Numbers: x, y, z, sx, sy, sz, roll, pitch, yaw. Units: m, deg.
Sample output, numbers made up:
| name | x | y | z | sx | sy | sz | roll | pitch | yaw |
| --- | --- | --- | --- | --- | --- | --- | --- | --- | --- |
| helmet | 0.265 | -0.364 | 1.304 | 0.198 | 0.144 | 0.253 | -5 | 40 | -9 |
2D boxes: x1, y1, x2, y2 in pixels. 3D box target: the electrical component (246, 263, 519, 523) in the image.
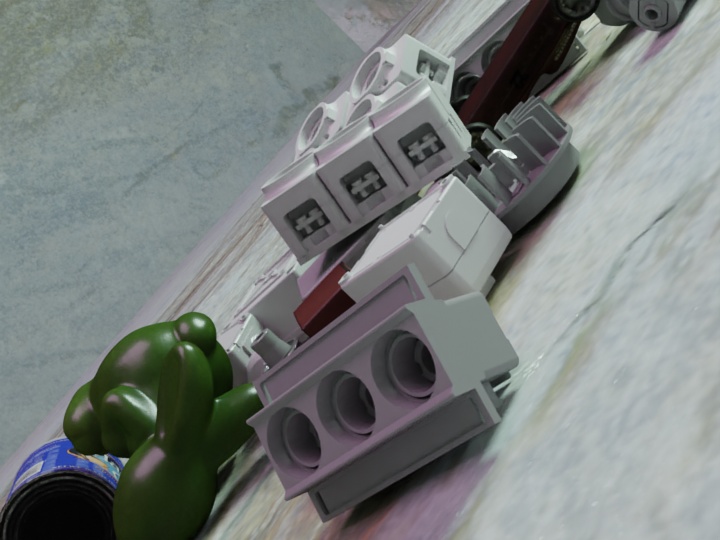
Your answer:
| name | x | y | z | sx | sy | sz | roll | pitch | yaw |
| --- | --- | --- | --- | --- | --- | --- | --- | --- | --- |
| electrical component | 0.011 | 0.059 | 0.512 | 0.063 | 0.078 | 0.121 | -13 | -20 | -50 |

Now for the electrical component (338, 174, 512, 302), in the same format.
| name | x | y | z | sx | sy | sz | roll | pitch | yaw |
| --- | --- | --- | --- | --- | --- | --- | --- | --- | --- |
| electrical component | 0.038 | -0.001 | 0.653 | 0.096 | 0.061 | 0.061 | -34 | 16 | 50 |

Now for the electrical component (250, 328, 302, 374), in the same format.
| name | x | y | z | sx | sy | sz | roll | pitch | yaw |
| --- | --- | --- | --- | --- | --- | --- | --- | --- | --- |
| electrical component | -0.046 | 0.066 | 0.732 | 0.048 | 0.062 | 0.048 | -45 | 11 | 11 |

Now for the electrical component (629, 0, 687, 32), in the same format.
| name | x | y | z | sx | sy | sz | roll | pitch | yaw |
| --- | --- | --- | --- | --- | --- | --- | --- | --- | --- |
| electrical component | 0.215 | -0.199 | 0.756 | 0.044 | 0.044 | 0.065 | -31 | 24 | 56 |

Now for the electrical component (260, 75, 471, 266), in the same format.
| name | x | y | z | sx | sy | sz | roll | pitch | yaw |
| --- | --- | --- | --- | --- | --- | --- | --- | --- | --- |
| electrical component | 0.004 | -0.078 | 0.813 | 0.150 | 0.061 | 0.089 | -32 | 11 | 14 |

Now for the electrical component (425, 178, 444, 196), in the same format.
| name | x | y | z | sx | sy | sz | roll | pitch | yaw |
| --- | --- | --- | --- | --- | --- | --- | --- | --- | --- |
| electrical component | 0.065 | -0.047 | 0.775 | 0.040 | 0.040 | 0.078 | -46 | 11 | 3 |

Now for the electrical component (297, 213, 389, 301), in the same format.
| name | x | y | z | sx | sy | sz | roll | pitch | yaw |
| --- | --- | --- | --- | --- | --- | --- | --- | --- | --- |
| electrical component | 0.000 | 0.000 | 0.834 | 0.099 | 0.048 | 0.099 | -46 | 10 | 2 |

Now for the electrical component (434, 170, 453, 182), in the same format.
| name | x | y | z | sx | sy | sz | roll | pitch | yaw |
| --- | --- | --- | --- | --- | --- | --- | --- | --- | --- |
| electrical component | 0.071 | -0.106 | 0.964 | 0.066 | 0.048 | 0.055 | -45 | 3 | 5 |

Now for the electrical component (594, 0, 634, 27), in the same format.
| name | x | y | z | sx | sy | sz | roll | pitch | yaw |
| --- | --- | --- | --- | --- | --- | --- | --- | --- | --- |
| electrical component | 0.207 | -0.214 | 0.831 | 0.043 | 0.043 | 0.062 | -48 | 12 | -8 |

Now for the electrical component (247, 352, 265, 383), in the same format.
| name | x | y | z | sx | sy | sz | roll | pitch | yaw |
| --- | --- | --- | --- | --- | --- | --- | --- | --- | --- |
| electrical component | -0.068 | 0.077 | 0.837 | 0.040 | 0.040 | 0.078 | -46 | 10 | 1 |

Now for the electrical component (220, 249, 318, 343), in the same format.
| name | x | y | z | sx | sy | sz | roll | pitch | yaw |
| --- | --- | --- | --- | --- | --- | --- | --- | --- | --- |
| electrical component | -0.061 | 0.024 | 0.965 | 0.109 | 0.056 | 0.108 | -41 | 12 | 29 |

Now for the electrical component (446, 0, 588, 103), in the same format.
| name | x | y | z | sx | sy | sz | roll | pitch | yaw |
| --- | --- | --- | --- | --- | --- | --- | --- | --- | --- |
| electrical component | 0.134 | -0.184 | 0.948 | 0.121 | 0.078 | 0.063 | -41 | -10 | 29 |

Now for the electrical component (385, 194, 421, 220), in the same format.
| name | x | y | z | sx | sy | sz | roll | pitch | yaw |
| --- | --- | --- | --- | --- | --- | --- | --- | --- | --- |
| electrical component | 0.019 | -0.052 | 0.910 | 0.081 | 0.064 | 0.042 | -35 | 31 | 49 |

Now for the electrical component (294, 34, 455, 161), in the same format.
| name | x | y | z | sx | sy | sz | roll | pitch | yaw |
| --- | --- | --- | --- | --- | --- | --- | --- | --- | --- |
| electrical component | 0.001 | -0.116 | 0.963 | 0.186 | 0.060 | 0.105 | -36 | 36 | 49 |

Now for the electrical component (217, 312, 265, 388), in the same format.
| name | x | y | z | sx | sy | sz | roll | pitch | yaw |
| --- | --- | --- | --- | --- | --- | --- | --- | --- | --- |
| electrical component | -0.105 | 0.087 | 0.908 | 0.096 | 0.061 | 0.061 | -33 | 17 | 27 |
